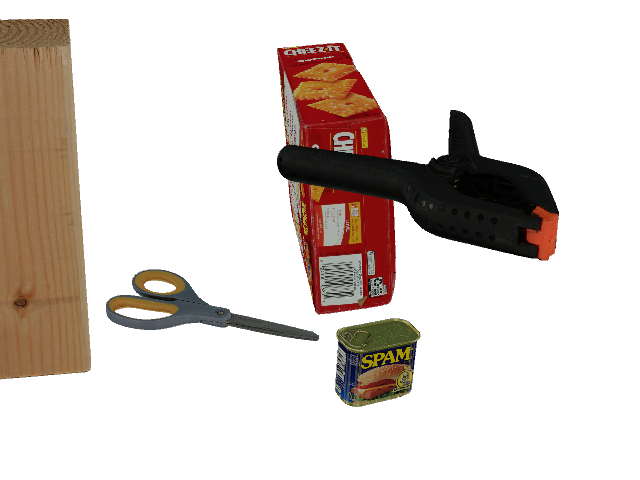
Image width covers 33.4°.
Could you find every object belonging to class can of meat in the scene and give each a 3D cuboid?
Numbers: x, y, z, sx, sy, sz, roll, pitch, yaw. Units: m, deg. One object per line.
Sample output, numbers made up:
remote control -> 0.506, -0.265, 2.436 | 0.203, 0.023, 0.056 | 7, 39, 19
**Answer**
can of meat -> 0.068, 0.151, 1.319 | 0.102, 0.084, 0.057 | -9, 28, -24

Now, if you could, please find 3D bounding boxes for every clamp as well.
clamp -> 0.076, -0.038, 0.718 | 0.164, 0.036, 0.210 | -12, 28, -20

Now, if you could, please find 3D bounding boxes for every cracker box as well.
cracker box -> 0.011, -0.061, 0.910 | 0.072, 0.164, 0.214 | -6, 26, -4

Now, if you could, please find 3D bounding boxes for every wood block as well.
wood block -> -0.194, -0.026, 0.660 | 0.090, 0.206, 0.090 | -3, 22, -13

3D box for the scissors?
scissors -> -0.103, 0.062, 1.028 | 0.201, 0.016, 0.096 | 3, 33, -4
